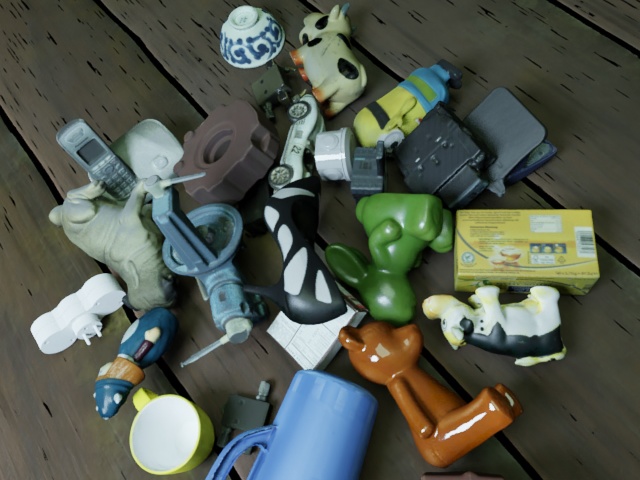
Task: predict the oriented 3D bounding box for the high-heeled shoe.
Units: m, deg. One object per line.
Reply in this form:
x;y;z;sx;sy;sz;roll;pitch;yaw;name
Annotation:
-0.001;-0.002;0.681;0.145;0.086;0.249;3;49;27;high-heeled shoe

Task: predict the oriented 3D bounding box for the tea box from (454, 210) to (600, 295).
0.263;0.016;0.704;0.170;0.068;0.098;2;65;13;tea box

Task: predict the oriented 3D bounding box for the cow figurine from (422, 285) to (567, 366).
0.216;0.109;0.674;0.167;0.068;0.098;-3;71;10;cow figurine

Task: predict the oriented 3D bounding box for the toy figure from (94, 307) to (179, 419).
-0.241;0.156;0.692;0.058;0.064;0.154;17;46;14;toy figure

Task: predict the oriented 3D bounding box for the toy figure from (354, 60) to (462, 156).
0.133;-0.202;0.825;0.180;0.082;0.089;-44;48;-3;toy figure

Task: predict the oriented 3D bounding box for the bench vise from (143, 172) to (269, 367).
-0.154;0.019;0.701;0.129;0.240;0.224;-17;47;9;bench vise

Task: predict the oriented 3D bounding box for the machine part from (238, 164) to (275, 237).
-0.100;-0.074;0.835;0.084;0.039;0.139;-8;63;1;machine part

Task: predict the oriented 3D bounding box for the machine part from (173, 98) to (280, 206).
-0.145;-0.133;0.822;0.179;0.056;0.179;-19;53;28;machine part

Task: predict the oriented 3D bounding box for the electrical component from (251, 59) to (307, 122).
-0.071;-0.256;0.912;0.078;0.045;0.102;-40;58;23;electrical component

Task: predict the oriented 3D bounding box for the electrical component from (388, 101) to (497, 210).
0.176;-0.109;0.757;0.115;0.058;0.134;-49;57;29;electrical component

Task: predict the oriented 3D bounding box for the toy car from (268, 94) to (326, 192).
-0.029;-0.129;0.825;0.056;0.073;0.201;6;67;18;toy car

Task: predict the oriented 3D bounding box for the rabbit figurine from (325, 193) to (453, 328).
0.088;0.027;0.711;0.159;0.121;0.170;8;82;19;rabbit figurine

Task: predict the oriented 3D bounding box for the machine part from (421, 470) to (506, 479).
0.138;0.328;0.509;0.087;0.200;0.201;-4;65;11;machine part

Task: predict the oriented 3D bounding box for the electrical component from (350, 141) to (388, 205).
0.071;-0.094;0.765;0.048;0.119;0.075;2;69;12;electrical component

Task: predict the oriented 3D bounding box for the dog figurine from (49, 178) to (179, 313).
-0.298;0.021;0.777;0.172;0.121;0.190;-12;65;0;dog figurine

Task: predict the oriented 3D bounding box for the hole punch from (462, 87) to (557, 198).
0.264;-0.139;0.777;0.116;0.092;0.142;-44;64;25;hole punch

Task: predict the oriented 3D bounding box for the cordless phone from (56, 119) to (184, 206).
-0.303;-0.143;0.824;0.146;0.184;0.089;-42;60;-9;cordless phone

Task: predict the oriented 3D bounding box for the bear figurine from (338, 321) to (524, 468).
0.123;0.157;0.634;0.132;0.120;0.196;-40;62;14;bear figurine

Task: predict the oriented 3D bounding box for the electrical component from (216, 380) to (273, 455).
-0.098;0.227;0.702;0.063;0.021;0.094;11;68;16;electrical component

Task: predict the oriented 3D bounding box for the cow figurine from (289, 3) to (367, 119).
0.020;-0.309;0.895;0.127;0.085;0.195;-27;61;5;cow figurine
